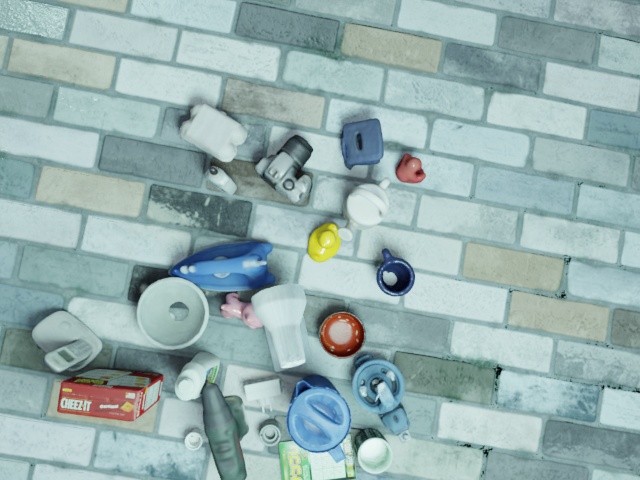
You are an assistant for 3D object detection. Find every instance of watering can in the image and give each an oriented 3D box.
[{"bbox_3d":[0.108,-0.074,1.334,0.101,0.194,0.173,16,85,-1],"label":"watering can"}]

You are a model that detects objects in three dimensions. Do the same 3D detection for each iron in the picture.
[{"bbox_3d":[-0.236,0.065,1.333,0.258,0.141,0.119,-6,86,-3],"label":"iron"}]

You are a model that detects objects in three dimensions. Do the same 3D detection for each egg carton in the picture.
[{"bbox_3d":[-0.257,-0.262,1.391,0.150,0.069,0.107,29,85,-1],"label":"egg carton"}]

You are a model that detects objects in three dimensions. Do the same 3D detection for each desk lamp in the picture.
[{"bbox_3d":[-0.076,0.202,1.296,0.118,0.213,0.203,-14,87,-4],"label":"desk lamp"}]

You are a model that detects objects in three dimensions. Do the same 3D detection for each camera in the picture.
[{"bbox_3d":[-0.066,-0.177,1.379,0.143,0.100,0.137,39,85,0],"label":"camera"}]

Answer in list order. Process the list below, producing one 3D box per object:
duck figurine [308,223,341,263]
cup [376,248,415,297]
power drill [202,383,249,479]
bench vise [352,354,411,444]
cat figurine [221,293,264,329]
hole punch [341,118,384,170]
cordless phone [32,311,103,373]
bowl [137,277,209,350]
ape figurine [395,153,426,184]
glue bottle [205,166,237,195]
[{"bbox_3d":[0.013,0.005,1.378,0.077,0.086,0.104,32,85,0],"label":"duck figurine"},{"bbox_3d":[0.170,0.078,1.377,0.091,0.095,0.118,-22,87,-4],"label":"cup"},{"bbox_3d":[-0.211,0.416,1.276,0.075,0.208,0.230,-15,87,-4],"label":"power drill"},{"bbox_3d":[0.160,0.359,1.294,0.207,0.219,0.121,44,85,1],"label":"bench vise"},{"bbox_3d":[-0.171,0.169,1.341,0.128,0.117,0.067,15,85,-2],"label":"cat figurine"},{"bbox_3d":[0.102,-0.234,1.397,0.101,0.091,0.109,-6,86,-3],"label":"hole punch"},{"bbox_3d":[-0.584,0.234,1.281,0.147,0.185,0.094,38,85,0],"label":"cordless phone"},{"bbox_3d":[-0.341,0.172,1.353,0.167,0.074,0.167,0,86,-3],"label":"bowl"},{"bbox_3d":[0.224,-0.177,1.399,0.076,0.092,0.078,-17,87,-4],"label":"ape figurine"},{"bbox_3d":[-0.237,-0.147,1.332,0.078,0.173,0.037,34,85,0],"label":"glue bottle"}]
